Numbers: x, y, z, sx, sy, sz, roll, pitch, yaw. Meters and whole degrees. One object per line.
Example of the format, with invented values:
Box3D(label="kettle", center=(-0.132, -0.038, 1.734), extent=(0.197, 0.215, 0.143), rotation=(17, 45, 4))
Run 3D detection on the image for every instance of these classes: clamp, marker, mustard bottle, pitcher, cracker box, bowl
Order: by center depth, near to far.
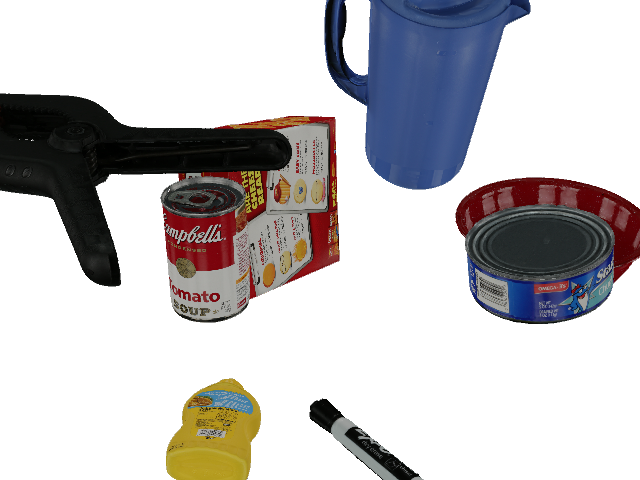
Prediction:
Box3D(label="clamp", center=(-0.133, -0.052, 0.639), extent=(0.210, 0.036, 0.164), rotation=(26, 40, 32))
Box3D(label="marker", center=(0.034, 0.148, 0.753), extent=(0.020, 0.020, 0.121), rotation=(0, 26, -45))
Box3D(label="bowl", center=(0.192, 0.006, 0.897), extent=(0.162, 0.055, 0.162), rotation=(0, 30, 0))
Box3D(label="pitcher", center=(0.095, -0.167, 1.057), extent=(0.144, 0.149, 0.243), rotation=(-31, -31, -25))
Box3D(label="cracker box", center=(-0.060, -0.039, 1.103), extent=(0.072, 0.164, 0.213), rotation=(5, 13, 29))
Box3D(label="mustard bottle", center=(-0.123, 0.223, 1.297), extent=(0.096, 0.058, 0.191), rotation=(3, 23, 4))

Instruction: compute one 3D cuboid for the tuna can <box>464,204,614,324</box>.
Box3D(label="tuna can", center=(0.129, 0.013, 0.630), extent=(0.086, 0.034, 0.086), rotation=(-7, 29, 4))

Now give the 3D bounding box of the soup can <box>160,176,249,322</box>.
Box3D(label="soup can", center=(-0.093, 0.007, 0.874), extent=(0.068, 0.102, 0.068), rotation=(0, 29, 0))
